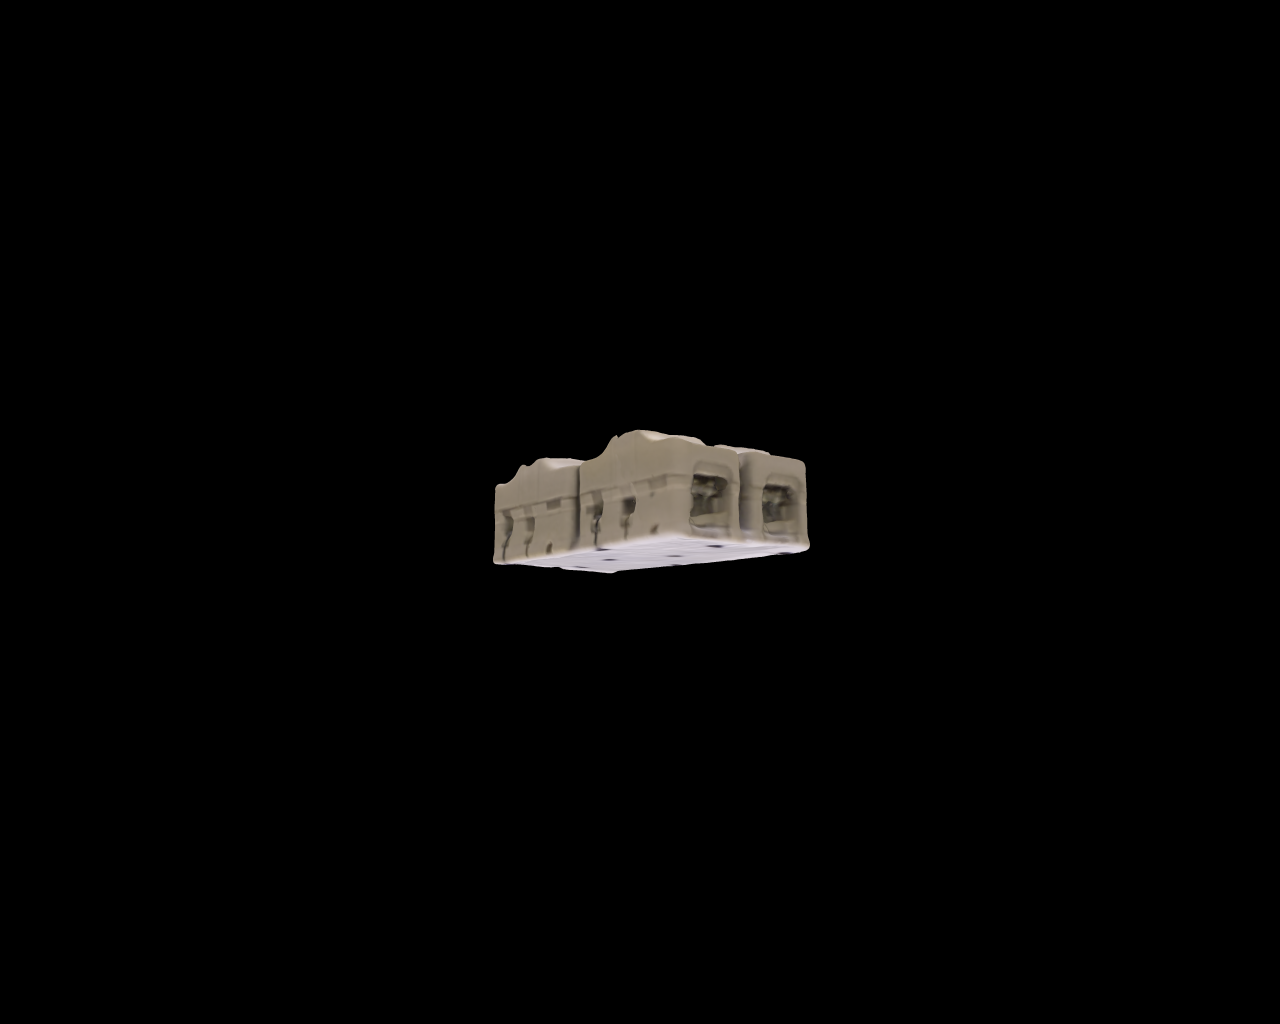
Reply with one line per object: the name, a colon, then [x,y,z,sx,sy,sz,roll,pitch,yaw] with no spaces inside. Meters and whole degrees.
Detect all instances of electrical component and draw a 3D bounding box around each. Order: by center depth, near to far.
electrical component: [0.001,-0.003,0.650,0.105,0.060,0.186,7,-11,-39]
